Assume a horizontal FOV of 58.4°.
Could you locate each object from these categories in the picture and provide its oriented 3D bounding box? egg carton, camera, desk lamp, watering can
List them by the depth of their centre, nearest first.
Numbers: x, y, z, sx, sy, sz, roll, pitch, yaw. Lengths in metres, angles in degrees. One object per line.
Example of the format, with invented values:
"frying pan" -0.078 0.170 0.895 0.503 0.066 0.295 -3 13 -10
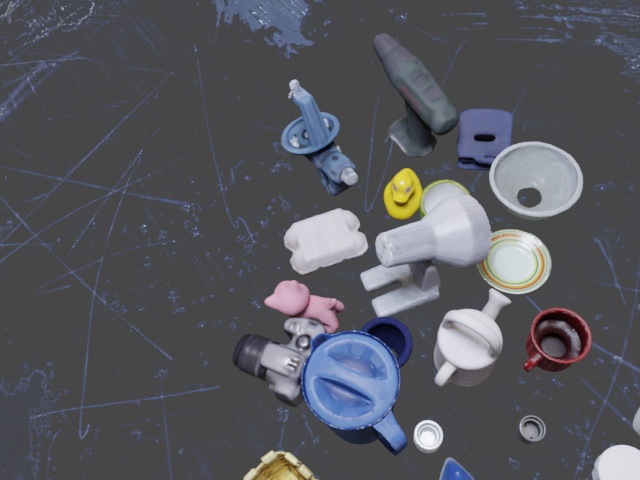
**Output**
"watering can" 0.238 0.154 0.910 0.100 0.194 0.173 13 65 14
"desk lamp" 0.173 0.030 0.972 0.203 0.214 0.117 -22 62 -4
"camera" -0.072 0.193 0.984 0.136 0.101 0.143 18 66 16
"egg carton" 0.010 0.004 1.089 0.150 0.069 0.107 -19 62 -3

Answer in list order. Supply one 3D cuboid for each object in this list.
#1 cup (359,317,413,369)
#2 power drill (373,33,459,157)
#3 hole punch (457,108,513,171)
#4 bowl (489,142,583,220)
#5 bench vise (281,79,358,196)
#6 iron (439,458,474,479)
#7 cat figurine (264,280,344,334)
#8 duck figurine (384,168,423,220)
"cup" 0.097 0.191 0.965 0.118 0.095 0.091 -19 62 -2
"power drill" 0.180 -0.269 1.128 0.076 0.209 0.229 -33 63 -9
"hole punch" 0.328 -0.198 1.139 0.108 0.091 0.101 3 63 9
"bowl" 0.403 -0.100 1.087 0.167 0.075 0.167 -3 62 6
"bench vise" 0.008 -0.204 1.111 0.207 0.220 0.122 31 71 21
"iron" 0.219 0.431 0.799 0.118 0.142 0.258 -13 62 1
"cat figurine" -0.027 0.109 1.012 0.127 0.118 0.067 7 64 11
"duck figurine" 0.162 -0.102 1.114 0.077 0.086 0.104 10 65 13
